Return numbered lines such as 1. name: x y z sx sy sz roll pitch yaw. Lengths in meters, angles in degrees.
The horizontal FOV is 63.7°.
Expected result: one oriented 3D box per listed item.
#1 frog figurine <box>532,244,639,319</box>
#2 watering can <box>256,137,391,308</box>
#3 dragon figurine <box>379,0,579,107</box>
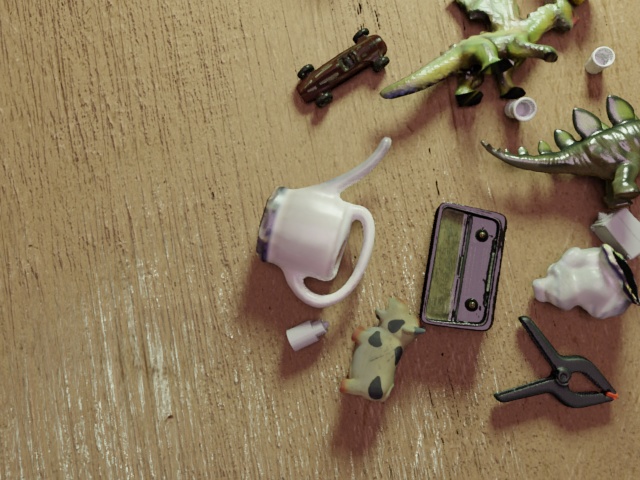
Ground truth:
1. frog figurine: 0.483 0.084 0.946 0.157 0.124 0.137 -31 91 39
2. watering can: 0.003 -0.050 0.990 0.225 0.104 0.348 15 88 8
3. dragon figurine: 0.313 -0.402 1.017 0.410 0.120 0.247 -5 67 4
